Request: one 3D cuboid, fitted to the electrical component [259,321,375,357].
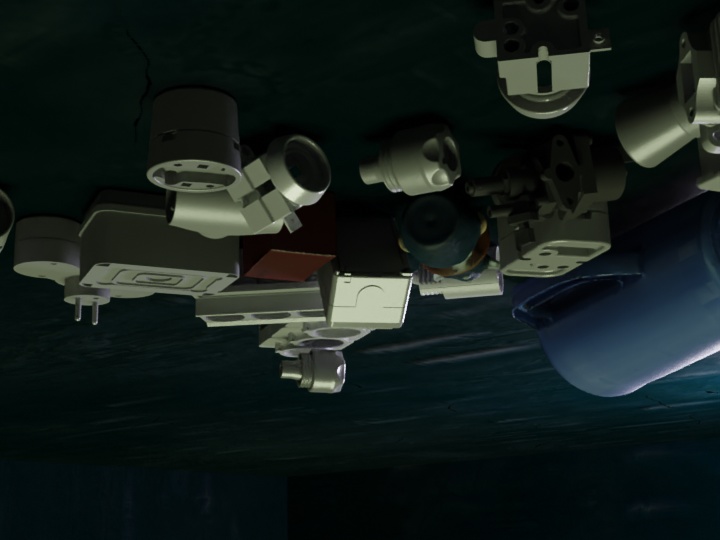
[{"bbox_3d":[-0.039,0.042,1.058,0.089,0.061,0.150,4,164,-19],"label":"electrical component"}]

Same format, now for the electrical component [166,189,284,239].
[{"bbox_3d":[-0.099,-0.045,0.763,0.077,0.043,0.079,4,164,-20],"label":"electrical component"}]

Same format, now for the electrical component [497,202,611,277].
[{"bbox_3d":[0.141,-0.035,0.795,0.054,0.059,0.095,3,164,-16],"label":"electrical component"}]

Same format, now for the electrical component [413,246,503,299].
[{"bbox_3d":[0.085,0.004,0.965,0.081,0.043,0.043,-5,165,14],"label":"electrical component"}]

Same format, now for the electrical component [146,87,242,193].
[{"bbox_3d":[-0.098,-0.077,0.638,0.055,0.047,0.055,-1,165,0],"label":"electrical component"}]

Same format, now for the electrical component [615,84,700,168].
[{"bbox_3d":[0.188,-0.092,0.628,0.044,0.044,0.065,11,156,-38],"label":"electrical component"}]

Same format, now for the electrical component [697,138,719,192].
[{"bbox_3d":[0.266,-0.081,0.657,0.100,0.048,0.100,5,163,-24],"label":"electrical component"}]

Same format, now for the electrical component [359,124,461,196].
[{"bbox_3d":[0.030,-0.069,0.690,0.062,0.043,0.043,-9,163,28],"label":"electrical component"}]

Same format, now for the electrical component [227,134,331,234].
[{"bbox_3d":[-0.052,-0.058,0.701,0.055,0.066,0.048,-26,-173,40],"label":"electrical component"}]

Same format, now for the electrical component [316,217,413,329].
[{"bbox_3d":[0.000,0.000,0.855,0.062,0.096,0.061,1,126,-12],"label":"electrical component"}]

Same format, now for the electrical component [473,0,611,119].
[{"bbox_3d":[0.093,-0.108,0.547,0.066,0.048,0.055,-4,157,10],"label":"electrical component"}]

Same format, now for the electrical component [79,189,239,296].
[{"bbox_3d":[-0.154,-0.019,0.827,0.113,0.057,0.078,5,163,-25],"label":"electrical component"}]

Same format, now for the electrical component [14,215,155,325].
[{"bbox_3d":[-0.225,0.008,0.888,0.052,0.073,0.138,-11,162,30],"label":"electrical component"}]

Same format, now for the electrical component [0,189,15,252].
[{"bbox_3d":[-0.301,-0.034,0.780,0.079,0.044,0.077,9,162,-31],"label":"electrical component"}]

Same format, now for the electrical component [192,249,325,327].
[{"bbox_3d":[-0.078,0.012,0.939,0.121,0.063,0.078,-3,165,6],"label":"electrical component"}]

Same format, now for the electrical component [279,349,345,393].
[{"bbox_3d":[-0.048,0.099,1.062,0.062,0.043,0.043,4,164,-14],"label":"electrical component"}]
